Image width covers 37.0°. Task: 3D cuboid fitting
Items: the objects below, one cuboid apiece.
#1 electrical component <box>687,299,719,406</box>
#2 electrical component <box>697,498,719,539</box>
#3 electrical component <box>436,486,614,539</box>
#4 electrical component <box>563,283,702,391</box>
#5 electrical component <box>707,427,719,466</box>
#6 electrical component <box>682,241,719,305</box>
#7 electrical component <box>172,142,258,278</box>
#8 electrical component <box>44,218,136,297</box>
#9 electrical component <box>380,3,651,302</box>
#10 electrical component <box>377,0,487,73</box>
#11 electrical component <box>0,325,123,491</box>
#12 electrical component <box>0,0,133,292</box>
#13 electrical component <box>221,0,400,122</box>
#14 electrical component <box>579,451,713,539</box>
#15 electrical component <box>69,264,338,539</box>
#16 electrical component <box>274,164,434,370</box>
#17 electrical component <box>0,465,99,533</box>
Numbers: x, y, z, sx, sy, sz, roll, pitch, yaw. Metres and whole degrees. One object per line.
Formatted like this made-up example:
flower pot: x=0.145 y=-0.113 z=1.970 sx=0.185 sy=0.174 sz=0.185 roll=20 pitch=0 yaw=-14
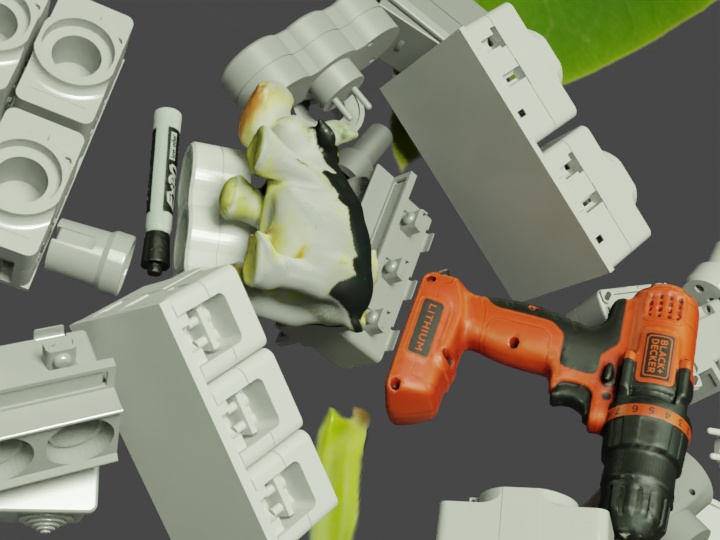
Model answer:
electrical component: x=0.249 y=0.055 z=0.809 sx=0.064 sy=0.042 sz=0.081 roll=-20 pitch=76 yaw=-33
electrical component: x=0.211 y=0.200 z=0.711 sx=0.062 sy=0.061 sz=0.096 roll=25 pitch=53 yaw=6
electrical component: x=0.101 y=0.179 z=0.614 sx=0.089 sy=0.150 sz=0.061 roll=-1 pitch=59 yaw=17
electrical component: x=0.193 y=0.065 z=0.769 sx=0.062 sy=0.061 sz=0.096 roll=-5 pitch=69 yaw=-25
electrical component: x=0.285 y=0.131 z=0.782 sx=0.074 sy=0.052 sz=0.138 roll=11 pitch=63 yaw=-18
electrical component: x=0.284 y=0.008 z=0.843 sx=0.045 sy=0.045 sz=0.055 roll=47 pitch=59 yaw=3
electrical component: x=-0.080 y=-0.014 z=0.696 sx=0.074 sy=0.052 sz=0.138 roll=9 pitch=63 yaw=-19
electrical component: x=-0.167 y=-0.009 z=0.666 sx=0.046 sy=0.040 sz=0.040 roll=18 pitch=61 yaw=-8
electrical component: x=0.110 y=-0.079 z=0.753 sx=0.060 sy=0.105 sz=0.186 roll=-35 pitch=95 yaw=-31
electrical component: x=0.049 y=-0.182 z=0.822 sx=0.096 sy=0.061 sz=0.061 roll=38 pitch=58 yaw=-3
electrical component: x=-0.189 y=0.074 z=0.542 sx=0.121 sy=0.078 sz=0.063 roll=-11 pitch=50 yaw=-27
electrical component: x=-0.222 y=-0.096 z=0.669 sx=0.105 sy=0.060 sz=0.186 roll=21 pitch=60 yaw=-13
electrical component: x=-0.022 y=-0.136 z=0.749 sx=0.138 sy=0.052 sz=0.073 roll=-36 pitch=83 yaw=-32
electrical component: x=0.189 y=0.160 z=0.668 sx=0.077 sy=0.043 sz=0.079 roll=-27 pitch=52 yaw=-22
electrical component: x=-0.084 y=0.079 z=0.599 sx=0.062 sy=0.089 sz=0.150 roll=-33 pitch=104 yaw=-44
electrical component: x=0.000 y=0.000 z=0.715 sx=0.063 sy=0.079 sz=0.121 roll=39 pitch=55 yaw=-28
electrical component: x=-0.193 y=0.095 z=0.600 sx=0.100 sy=0.048 sz=0.099 roll=6 pitch=65 yaw=-20
